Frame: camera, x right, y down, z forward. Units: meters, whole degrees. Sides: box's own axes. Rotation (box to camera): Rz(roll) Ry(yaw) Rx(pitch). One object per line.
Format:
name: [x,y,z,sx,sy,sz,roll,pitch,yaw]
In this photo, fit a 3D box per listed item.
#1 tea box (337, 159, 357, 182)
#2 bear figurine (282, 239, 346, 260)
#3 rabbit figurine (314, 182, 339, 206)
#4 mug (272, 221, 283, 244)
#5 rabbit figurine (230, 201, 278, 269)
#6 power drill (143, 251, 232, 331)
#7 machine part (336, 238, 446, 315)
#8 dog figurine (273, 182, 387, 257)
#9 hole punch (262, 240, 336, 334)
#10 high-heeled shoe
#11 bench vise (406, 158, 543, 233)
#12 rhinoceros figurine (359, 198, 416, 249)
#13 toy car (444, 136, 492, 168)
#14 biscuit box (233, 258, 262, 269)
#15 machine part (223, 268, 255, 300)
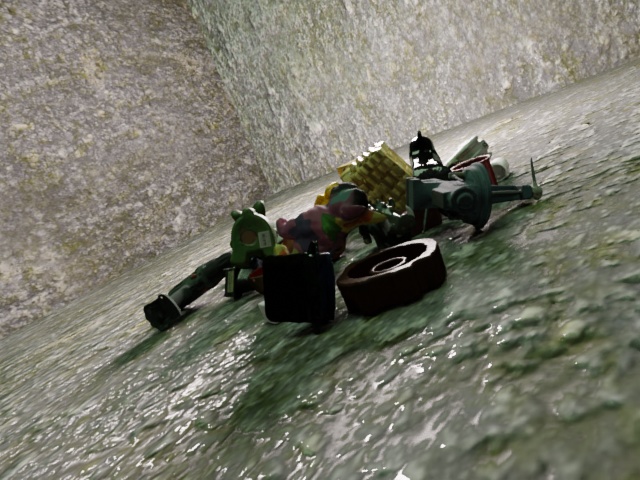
tea box: [0.113,-0.177,1.510,0.068,0.098,0.170,-26,8,-10]
bear figurine: [-0.035,-0.001,1.265,0.196,0.131,0.120,-5,21,44]
rabbit figurine: [0.004,-0.068,1.561,0.162,0.121,0.173,-15,32,50]
mug: [-0.096,-0.010,1.405,0.109,0.080,0.107,-52,41,11]
rabbit figurine: [-0.157,-0.004,1.257,0.121,0.159,0.170,-20,-9,-1]
power drill: [-0.319,0.120,1.305,0.232,0.086,0.207,-34,12,31]
machine part: [0.114,0.055,0.850,0.179,0.056,0.179,-22,10,4]
dog figurine: [0.019,-0.005,1.022,0.219,0.191,0.108,-17,-25,40]
hole punch: [-0.020,0.075,0.865,0.116,0.142,0.092,-3,-5,35]
high-heeled shoe: [0.259,-0.143,1.250,0.086,0.249,0.145,-15,-22,9]
bench vise: [0.291,-0.084,1.018,0.241,0.128,0.223,-4,-1,-5]
rhinoceros figurine: [0.135,-0.034,1.084,0.073,0.112,0.190,-23,16,-14]
toy car: [0.334,-0.168,1.306,0.202,0.073,0.056,-44,7,-1]
biscuit box: [-0.164,0.067,1.372,0.059,0.062,0.203,-21,10,17]
machine part: [-0.164,0.094,1.237,0.139,0.084,0.039,-8,-17,26]
